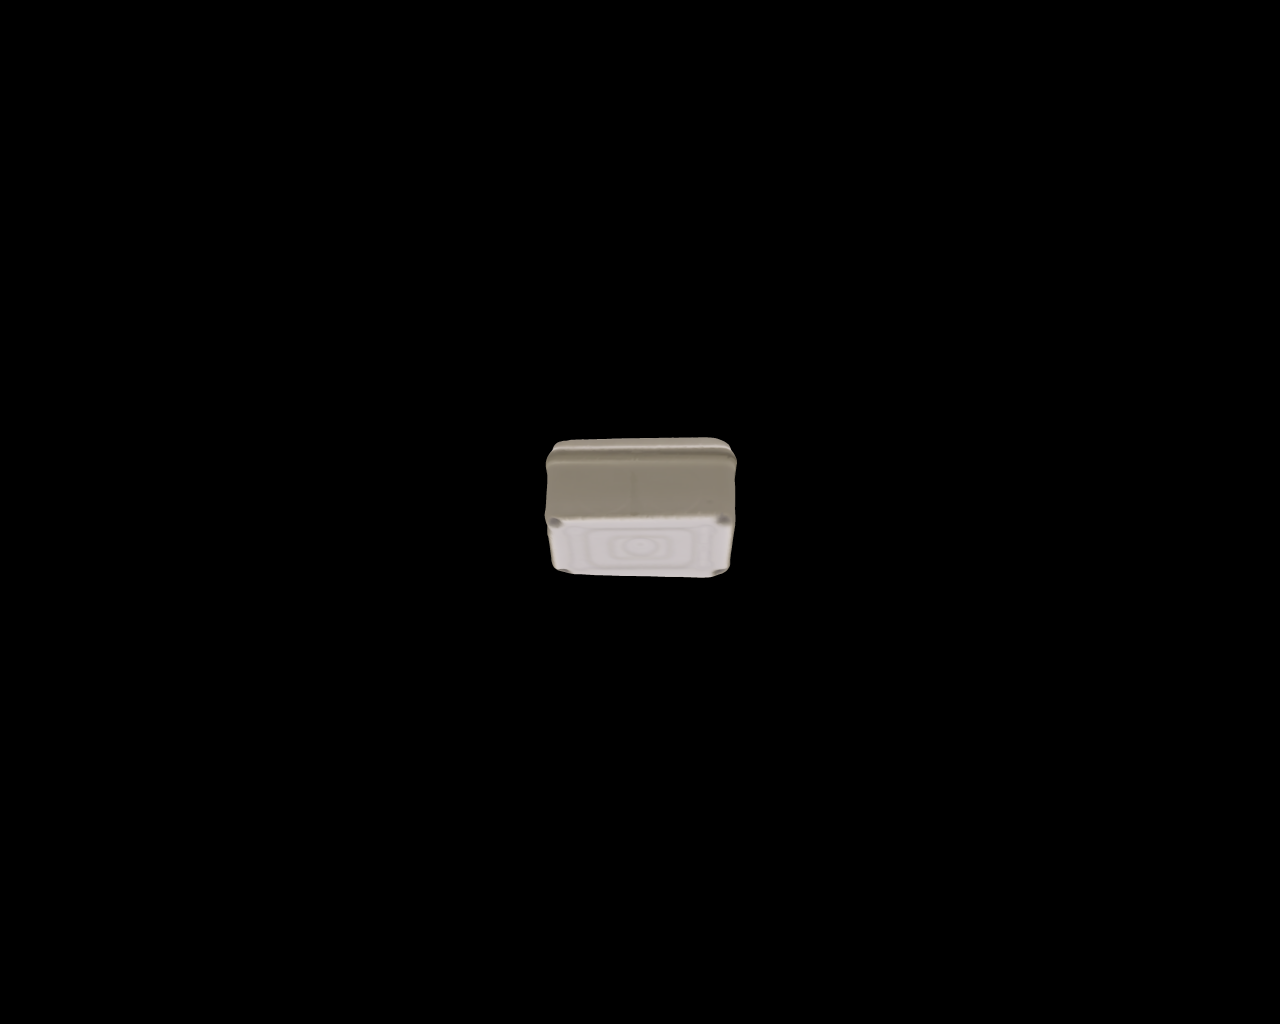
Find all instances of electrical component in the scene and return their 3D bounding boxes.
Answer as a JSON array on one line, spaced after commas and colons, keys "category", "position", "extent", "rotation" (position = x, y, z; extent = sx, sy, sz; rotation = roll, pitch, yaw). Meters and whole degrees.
[{"category": "electrical component", "position": [0.001, -0.003, 0.650], "extent": [0.113, 0.057, 0.078], "rotation": [0, -32, 0]}]
